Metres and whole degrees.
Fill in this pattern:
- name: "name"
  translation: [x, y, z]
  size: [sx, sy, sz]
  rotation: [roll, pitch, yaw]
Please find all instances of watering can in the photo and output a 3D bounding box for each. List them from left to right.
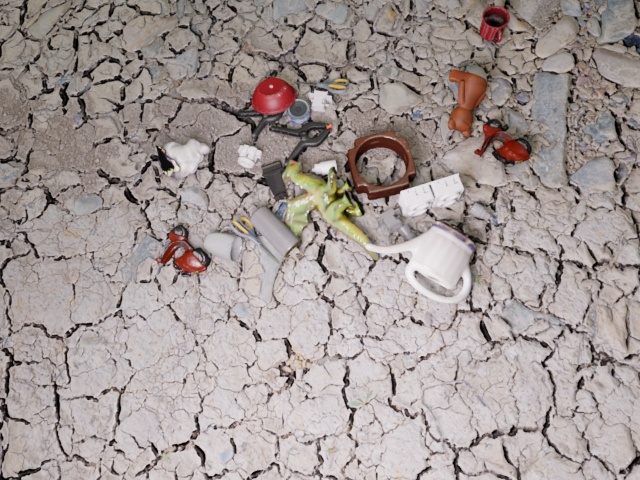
- name: "watering can"
  translation: [0.324, 0.039, 1.546]
  size: [0.347, 0.103, 0.226]
  rotation: [34, 79, -5]

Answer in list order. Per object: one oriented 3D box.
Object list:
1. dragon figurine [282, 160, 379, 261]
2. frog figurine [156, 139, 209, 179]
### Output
- name: "dragon figurine"
  translation: [0.005, -0.083, 1.641]
  size: [0.241, 0.122, 0.412]
  rotation: [-24, 84, 15]
- name: "frog figurine"
  translation: [-0.459, -0.282, 1.735]
  size: [0.138, 0.120, 0.162]
  rotation: [34, 43, 21]
